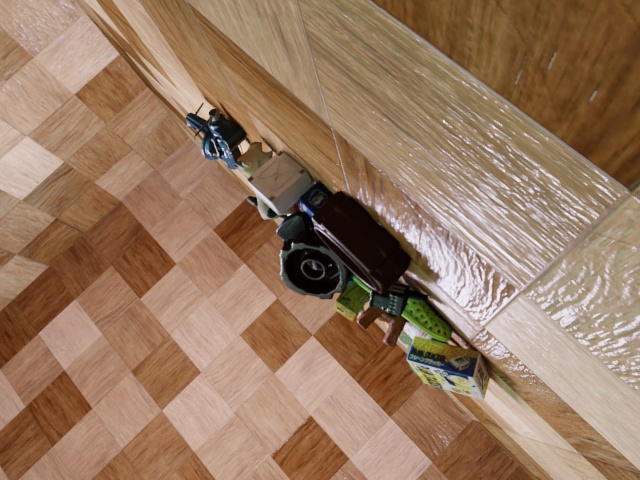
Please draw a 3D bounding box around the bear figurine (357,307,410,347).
[{"bbox_3d":[0.172,0.189,1.409,0.120,0.132,0.196,35,177,3],"label":"bear figurine"}]

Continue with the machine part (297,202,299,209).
[{"bbox_3d":[-0.115,-0.143,1.480,0.243,0.079,0.079,40,172,41],"label":"machine part"}]

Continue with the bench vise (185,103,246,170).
[{"bbox_3d":[-0.309,-0.306,1.530,0.241,0.129,0.223,35,172,27],"label":"bench vise"}]

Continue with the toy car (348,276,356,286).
[{"bbox_3d":[0.058,0.028,1.324,0.161,0.109,0.103,61,-170,-27],"label":"toy car"}]

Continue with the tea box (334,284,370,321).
[{"bbox_3d":[0.091,0.152,1.426,0.068,0.098,0.169,33,169,7],"label":"tea box"}]

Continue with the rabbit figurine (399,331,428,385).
[{"bbox_3d":[0.316,0.312,1.564,0.159,0.121,0.170,51,160,27],"label":"rabbit figurine"}]

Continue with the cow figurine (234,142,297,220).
[{"bbox_3d":[-0.136,-0.145,1.323,0.085,0.127,0.194,-170,66,-77],"label":"cow figurine"}]

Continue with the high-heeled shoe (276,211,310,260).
[{"bbox_3d":[-0.054,-0.044,1.343,0.086,0.145,0.248,26,148,-6],"label":"high-heeled shoe"}]

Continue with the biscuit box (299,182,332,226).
[{"bbox_3d":[-0.008,-0.078,1.226,0.063,0.059,0.202,46,175,2],"label":"biscuit box"}]

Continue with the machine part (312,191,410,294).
[{"bbox_3d":[0.080,0.011,1.080,0.201,0.087,0.201,46,176,13],"label":"machine part"}]

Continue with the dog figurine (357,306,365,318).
[{"bbox_3d":[0.112,0.127,1.643,0.190,0.121,0.172,58,178,-30],"label":"dog figurine"}]

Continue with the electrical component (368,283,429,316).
[{"bbox_3d":[0.171,0.126,1.162,0.119,0.047,0.075,13,-159,13],"label":"electrical component"}]

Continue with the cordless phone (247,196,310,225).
[{"bbox_3d":[-0.107,-0.077,1.514,0.184,0.088,0.147,20,-167,-37],"label":"cordless phone"}]

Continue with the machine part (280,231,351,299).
[{"bbox_3d":[-0.010,0.059,1.256,0.179,0.179,0.056,47,-143,-17],"label":"machine part"}]

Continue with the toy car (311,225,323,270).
[{"bbox_3d":[-0.003,-0.004,1.400,0.089,0.053,0.202,74,-170,-50],"label":"toy car"}]

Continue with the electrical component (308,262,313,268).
[{"bbox_3d":[0.001,0.055,1.492,0.115,0.058,0.134,20,-160,-9],"label":"electrical component"}]
